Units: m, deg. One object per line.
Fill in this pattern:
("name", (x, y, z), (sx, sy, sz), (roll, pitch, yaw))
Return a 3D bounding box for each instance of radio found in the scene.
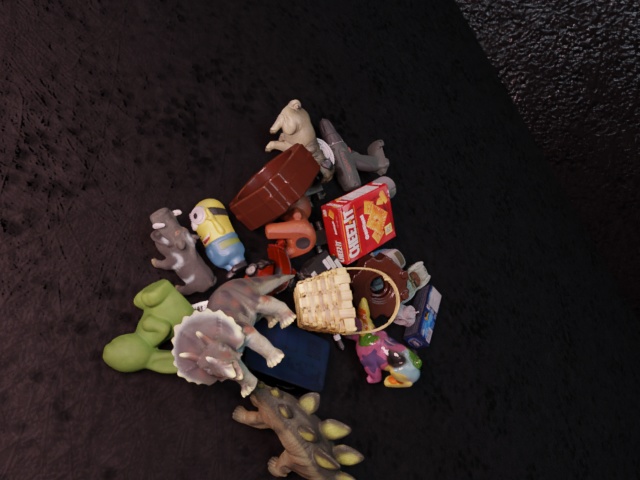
("radio", (-0.088, 0.255, 1.192), (0.229, 0.073, 0.131), (28, 53, -30))

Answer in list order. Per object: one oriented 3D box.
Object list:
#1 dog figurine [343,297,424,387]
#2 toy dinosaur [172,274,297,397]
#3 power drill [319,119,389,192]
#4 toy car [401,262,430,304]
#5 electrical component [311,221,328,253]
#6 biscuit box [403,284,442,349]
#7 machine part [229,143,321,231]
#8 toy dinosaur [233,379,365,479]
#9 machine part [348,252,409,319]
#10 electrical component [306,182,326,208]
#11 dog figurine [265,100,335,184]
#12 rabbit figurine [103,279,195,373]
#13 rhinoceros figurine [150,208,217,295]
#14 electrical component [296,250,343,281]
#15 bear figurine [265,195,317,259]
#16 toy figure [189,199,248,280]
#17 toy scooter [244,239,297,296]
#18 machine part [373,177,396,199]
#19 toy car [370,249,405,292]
("dog figurine", (0.147, 0.255, 1.352), (0.108, 0.192, 0.219), (-43, 117, -41))
("toy dinosaur", (-0.156, 0.146, 1.027), (0.192, 0.131, 0.405), (42, 26, -18))
("power drill", (0.108, -0.265, 1.639), (0.207, 0.086, 0.232), (-8, 78, -43))
("toy car", (0.269, 0.128, 1.620), (0.202, 0.056, 0.073), (-31, 93, -48))
("electrical component", (-0.003, -0.004, 1.447), (0.063, 0.021, 0.094), (-11, 77, -47))
("biscuit box", (0.306, 0.228, 1.600), (0.059, 0.063, 0.203), (46, 45, -19))
("machine part", (-0.106, -0.125, 1.274), (0.087, 0.201, 0.201), (49, 43, -17))
("toy dinosaur", (-0.021, 0.419, 1.078), (0.471, 0.198, 0.105), (51, 46, -10))
("machine part", (0.154, 0.124, 1.445), (0.179, 0.056, 0.179), (-2, 97, -15))
("electrical component", (-0.025, -0.144, 1.485), (0.078, 0.045, 0.102), (-30, 89, -20))
("dog figurine", (-0.027, -0.255, 1.414), (0.191, 0.172, 0.121), (32, 54, 8))
("rabbit figurine", (-0.316, 0.180, 0.999), (0.170, 0.121, 0.159), (-47, 112, -28))
("rhinoceros figurine", (-0.284, 0.026, 1.088), (0.073, 0.112, 0.190), (-42, 109, -45))
("electrical component", (0.009, 0.095, 1.380), (0.134, 0.058, 0.114), (-39, 100, -48))
("bear figurine", (-0.077, -0.049, 1.346), (0.132, 0.120, 0.196), (-12, 42, -6))
("toy figure", (-0.222, -0.005, 1.189), (0.180, 0.082, 0.089), (57, 23, 5))
("toy scooter", (-0.115, 0.072, 1.231), (0.184, 0.075, 0.135), (-24, 121, -52))
("machine part", (0.162, -0.136, 1.638), (0.243, 0.079, 0.079), (-34, 95, -47))
("toy car", (0.192, 0.074, 1.536), (0.161, 0.103, 0.109), (-24, 85, -47))
